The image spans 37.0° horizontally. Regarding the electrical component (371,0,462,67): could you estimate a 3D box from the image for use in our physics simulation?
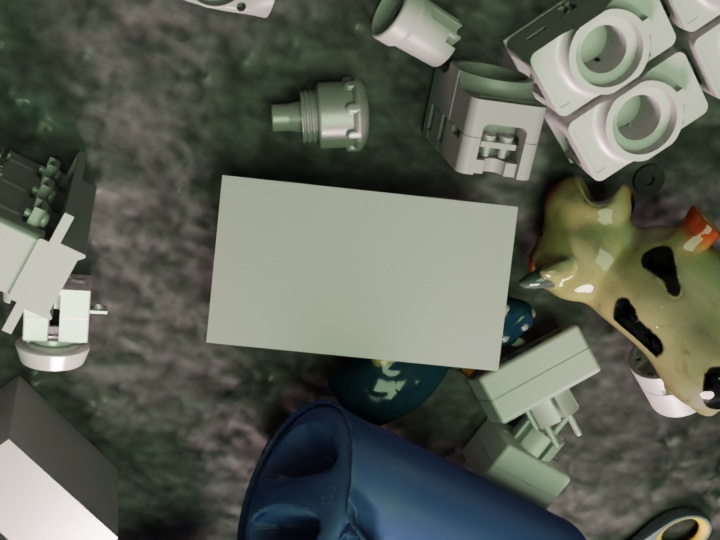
[{"bbox_3d":[0.037,-0.155,0.684,0.046,0.040,0.040,25,106,-27],"label":"electrical component"}]

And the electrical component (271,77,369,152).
[{"bbox_3d":[-0.026,-0.099,0.692,0.062,0.048,0.048,-3,114,-4],"label":"electrical component"}]

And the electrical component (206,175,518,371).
[{"bbox_3d":[0.000,0.000,0.705,0.186,0.060,0.105,6,95,-3],"label":"electrical component"}]

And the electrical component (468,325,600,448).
[{"bbox_3d":[0.136,0.093,0.792,0.083,0.047,0.075,-28,88,-7],"label":"electrical component"}]

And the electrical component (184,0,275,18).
[{"bbox_3d":[-0.083,-0.197,0.634,0.077,0.044,0.079,11,111,-17],"label":"electrical component"}]

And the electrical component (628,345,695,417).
[{"bbox_3d":[0.241,0.080,0.828,0.055,0.055,0.047,-30,120,2],"label":"electrical component"}]

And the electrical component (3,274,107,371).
[{"bbox_3d":[-0.202,0.034,0.711,0.066,0.048,0.055,3,105,-14],"label":"electrical component"}]

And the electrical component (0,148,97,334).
[{"bbox_3d":[-0.199,-0.026,0.641,0.063,0.121,0.078,27,105,-20],"label":"electrical component"}]

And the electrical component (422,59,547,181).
[{"bbox_3d":[0.078,-0.100,0.689,0.050,0.089,0.055,5,112,-15],"label":"electrical component"}]

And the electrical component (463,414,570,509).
[{"bbox_3d":[0.132,0.136,0.831,0.066,0.047,0.076,30,104,-23],"label":"electrical component"}]

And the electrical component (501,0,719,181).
[{"bbox_3d":[0.205,-0.155,0.710,0.186,0.060,0.105,-34,116,3],"label":"electrical component"}]
